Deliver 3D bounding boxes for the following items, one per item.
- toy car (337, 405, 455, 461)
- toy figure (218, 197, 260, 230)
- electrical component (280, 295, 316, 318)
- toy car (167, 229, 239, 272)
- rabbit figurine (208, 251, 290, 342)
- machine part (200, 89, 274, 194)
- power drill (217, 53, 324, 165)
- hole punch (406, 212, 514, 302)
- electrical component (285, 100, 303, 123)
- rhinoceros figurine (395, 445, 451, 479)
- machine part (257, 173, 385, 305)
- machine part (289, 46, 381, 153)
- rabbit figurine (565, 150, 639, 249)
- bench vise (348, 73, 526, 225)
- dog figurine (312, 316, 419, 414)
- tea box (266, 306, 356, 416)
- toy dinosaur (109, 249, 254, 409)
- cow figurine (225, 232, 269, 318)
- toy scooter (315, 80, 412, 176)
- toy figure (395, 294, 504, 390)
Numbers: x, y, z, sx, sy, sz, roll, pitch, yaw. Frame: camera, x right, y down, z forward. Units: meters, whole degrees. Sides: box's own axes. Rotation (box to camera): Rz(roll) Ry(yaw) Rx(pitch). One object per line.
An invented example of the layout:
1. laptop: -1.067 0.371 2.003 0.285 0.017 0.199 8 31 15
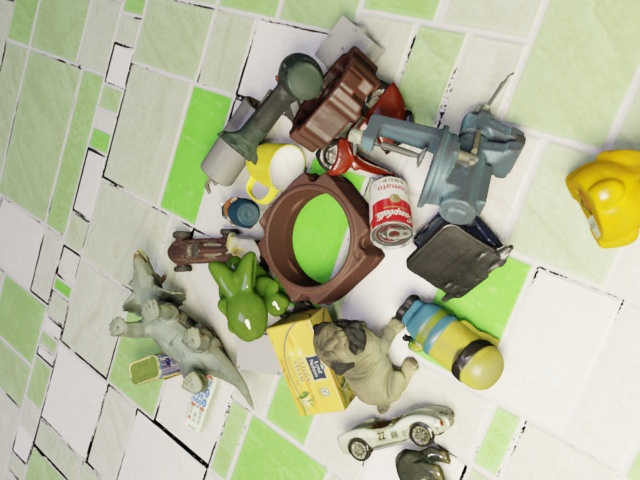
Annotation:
1. toy car: 0.122 0.308 0.867 0.202 0.073 0.056 -27 76 29
2. toy figure: -0.156 -0.052 1.038 0.155 0.058 0.064 -164 72 -68
3. electrical component: -0.032 0.143 0.998 0.094 0.021 0.063 28 103 30
4. toy car: -0.240 0.022 1.114 0.202 0.053 0.089 -2 85 33
5. rabbit figurine: -0.119 0.097 0.913 0.121 0.170 0.158 -17 109 -4
6. machine part: -0.160 -0.191 1.053 0.079 0.079 0.243 49 114 23
7. power drill: -0.079 -0.228 0.912 0.207 0.086 0.232 -44 22 0
8. hole punch: 0.205 0.013 0.818 0.116 0.092 0.142 35 122 -10
9. electrical component: -0.024 -0.246 0.987 0.075 0.047 0.119 -20 80 29
10. rhinoceros figurine: 0.172 0.417 0.826 0.112 0.073 0.190 -19 87 22
11. machine part: -0.002 -0.003 0.945 0.201 0.087 0.201 -44 67 22
12. machine part: 0.022 -0.221 0.857 0.056 0.179 0.179 36 115 -20
13. rabbit figurine: 0.412 -0.083 0.666 0.173 0.162 0.122 -19 66 12
14. bench vise: 0.164 -0.135 0.773 0.241 0.128 0.223 18 68 8
15. dog figurine: 0.060 0.203 0.841 0.121 0.190 0.172 -24 78 30
16. tea box: -0.012 0.210 0.933 0.098 0.068 0.169 -20 94 32
17. toy dinosaur: -0.270 0.197 1.079 0.405 0.192 0.131 41 96 10
18. cow figurine: -0.139 0.073 1.037 0.068 0.098 0.167 -154 70 -76
19. toy scooter: 0.093 -0.163 0.891 0.135 0.075 0.184 38 94 -3
20. toy figure: 0.193 0.155 0.818 0.180 0.089 0.082 39 117 24
